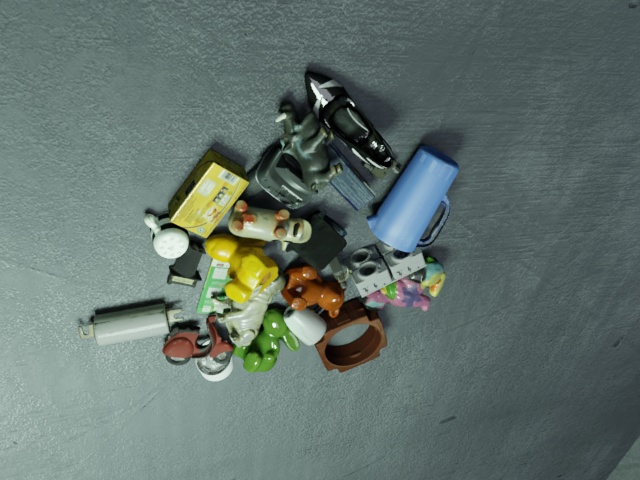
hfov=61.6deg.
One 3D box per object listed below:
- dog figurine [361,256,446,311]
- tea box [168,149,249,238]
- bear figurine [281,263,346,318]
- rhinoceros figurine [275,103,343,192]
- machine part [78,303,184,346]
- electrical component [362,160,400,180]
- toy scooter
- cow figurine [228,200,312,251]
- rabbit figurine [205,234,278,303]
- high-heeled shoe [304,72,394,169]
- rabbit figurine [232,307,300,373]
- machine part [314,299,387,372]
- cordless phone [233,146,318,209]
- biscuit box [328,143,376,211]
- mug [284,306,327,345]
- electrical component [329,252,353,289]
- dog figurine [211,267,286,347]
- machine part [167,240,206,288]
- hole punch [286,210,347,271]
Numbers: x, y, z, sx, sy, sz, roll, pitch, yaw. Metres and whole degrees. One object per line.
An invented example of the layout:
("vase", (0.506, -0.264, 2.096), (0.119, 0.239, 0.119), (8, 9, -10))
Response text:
("dog figurine", (0.212, 0.118, 1.474), (0.219, 0.109, 0.191), (8, 123, -23))
("tea box", (-0.242, -0.098, 1.162), (0.098, 0.068, 0.169), (30, 112, -35))
("bear figurine", (-0.001, 0.138, 1.395), (0.196, 0.132, 0.120), (24, 84, -26))
("rhinoceros figurine", (-0.025, -0.197, 1.120), (0.112, 0.073, 0.190), (-20, 97, 20))
("machine part", (-0.457, 0.206, 1.308), (0.243, 0.079, 0.079), (-10, 128, -15))
("electrical component", (0.148, -0.174, 1.279), (0.094, 0.021, 0.063), (29, 112, -36))
("toy scooter", (-0.317, 0.254, 1.395), (0.184, 0.075, 0.135), (1, 109, -6))
("cow figurine", (-0.112, -0.029, 1.221), (0.195, 0.127, 0.085), (9, 79, -18))
("rabbit figurine", (-0.182, 0.038, 1.248), (0.162, 0.173, 0.121), (-36, 155, -57))
("high-heeled shoe", (0.062, -0.240, 1.116), (0.086, 0.145, 0.248), (-44, 130, 13))
("rabbit figurine", (-0.131, 0.268, 1.457), (0.159, 0.121, 0.170), (20, 102, -36))
("machine part", (0.083, 0.277, 1.559), (0.201, 0.087, 0.201), (-23, 129, -3))
("cordless phone", (-0.108, -0.110, 1.210), (0.184, 0.089, 0.146), (-35, 132, 22))
("biscuit box", (0.047, -0.155, 1.232), (0.063, 0.059, 0.202), (-38, 130, 12))
("mug", (-0.043, 0.211, 1.446), (0.081, 0.110, 0.107), (-28, 123, 31))
("electrical component", (0.050, 0.067, 1.384), (0.045, 0.102, 0.078), (-24, 155, 3))
("dog figurine", (-0.154, 0.168, 1.352), (0.191, 0.121, 0.172), (-28, 136, -6))
("machine part", (-0.312, 0.059, 1.275), (0.084, 0.039, 0.138), (14, 125, -19))
("hole punch", (-0.003, -0.004, 1.324), (0.116, 0.092, 0.142), (43, 108, -6))
